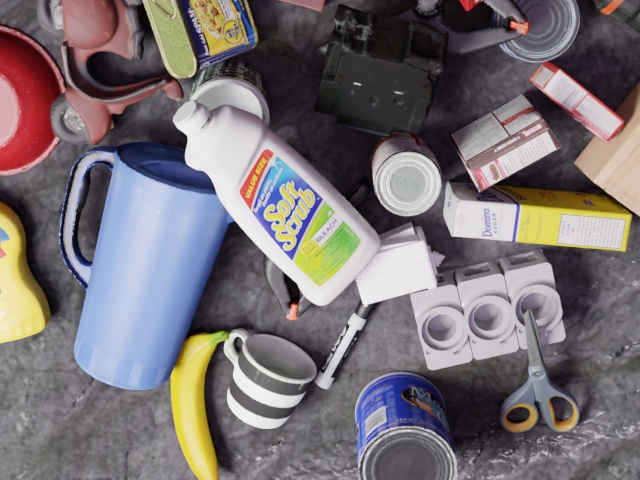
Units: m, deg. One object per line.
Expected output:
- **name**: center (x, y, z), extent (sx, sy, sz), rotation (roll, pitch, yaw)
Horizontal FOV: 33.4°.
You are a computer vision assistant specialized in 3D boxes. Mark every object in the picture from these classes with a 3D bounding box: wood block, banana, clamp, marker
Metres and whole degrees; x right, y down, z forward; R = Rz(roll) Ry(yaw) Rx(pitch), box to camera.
- **wood block**: center (0.362, -0.124, 1.067), extent (0.090, 0.091, 0.206), rotation (35, 104, -9)
- **banana**: center (-0.137, 0.181, 1.183), extent (0.037, 0.070, 0.198), rotation (-15, 119, -40)
- **clamp**: center (-0.007, 0.001, 1.139), extent (0.120, 0.039, 0.171), rotation (2, 109, 6)
- **clamp**: center (0.100, -0.228, 1.055), extent (0.210, 0.036, 0.165), rotation (25, 108, 8)
- **marker**: center (0.030, 0.110, 1.179), extent (0.020, 0.020, 0.121), rotation (27, 105, -7)

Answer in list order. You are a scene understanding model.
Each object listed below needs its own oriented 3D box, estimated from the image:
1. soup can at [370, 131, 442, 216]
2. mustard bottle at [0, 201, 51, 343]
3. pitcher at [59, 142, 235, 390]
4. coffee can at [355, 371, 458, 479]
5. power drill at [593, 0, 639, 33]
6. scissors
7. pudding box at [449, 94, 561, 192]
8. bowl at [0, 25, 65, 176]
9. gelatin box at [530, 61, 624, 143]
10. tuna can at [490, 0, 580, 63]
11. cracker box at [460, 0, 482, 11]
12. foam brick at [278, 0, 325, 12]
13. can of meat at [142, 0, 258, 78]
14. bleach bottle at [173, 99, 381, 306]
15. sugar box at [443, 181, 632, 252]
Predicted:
- **soup can**: center (0.086, -0.068, 1.083), extent (0.068, 0.102, 0.068), rotation (0, 106, 0)
- **mustard bottle**: center (-0.360, 0.014, 1.140), extent (0.096, 0.058, 0.191), rotation (-12, 105, 5)
- **pitcher**: center (-0.185, 0.025, 1.108), extent (0.144, 0.149, 0.243), rotation (2, 115, -42)
- **coffee can**: center (0.090, 0.215, 1.145), extent (0.103, 0.140, 0.103), rotation (0, 106, 1)
- **power drill**: center (0.321, -0.306, 1.032), extent (0.184, 0.057, 0.188), rotation (33, 104, -8)
- **scissors**: center (0.219, 0.151, 1.151), extent (0.096, 0.016, 0.201), rotation (-22, 128, 19)
- **pudding box**: center (0.182, -0.099, 1.067), extent (0.090, 0.113, 0.039), rotation (-30, 106, 10)
- **bowl**: center (-0.345, -0.139, 1.097), extent (0.162, 0.055, 0.162), rotation (1, 106, 2)
- **gelatin box**: center (0.258, -0.140, 1.074), extent (0.089, 0.073, 0.030), rotation (37, 104, -9)
- **tuna can**: center (0.216, -0.221, 1.071), extent (0.086, 0.033, 0.086), rotation (0, 105, 1)
- **cracker box**: center (0.141, -0.349, 0.985), extent (0.164, 0.072, 0.214), rotation (-35, 85, 7)
- **foam brick**: center (-0.028, -0.261, 1.056), extent (0.078, 0.051, 0.053), rotation (14, 105, -3)
- **can of meat**: center (-0.117, -0.221, 1.048), extent (0.083, 0.058, 0.102), rotation (-28, 109, -33)
- **bleach bottle**: center (-0.051, -0.042, 1.026), extent (0.102, 0.068, 0.250), rotation (-46, 126, 4)
- **sugar box**: center (0.219, -0.026, 1.097), extent (0.176, 0.093, 0.048), rotation (7, 105, -1)
